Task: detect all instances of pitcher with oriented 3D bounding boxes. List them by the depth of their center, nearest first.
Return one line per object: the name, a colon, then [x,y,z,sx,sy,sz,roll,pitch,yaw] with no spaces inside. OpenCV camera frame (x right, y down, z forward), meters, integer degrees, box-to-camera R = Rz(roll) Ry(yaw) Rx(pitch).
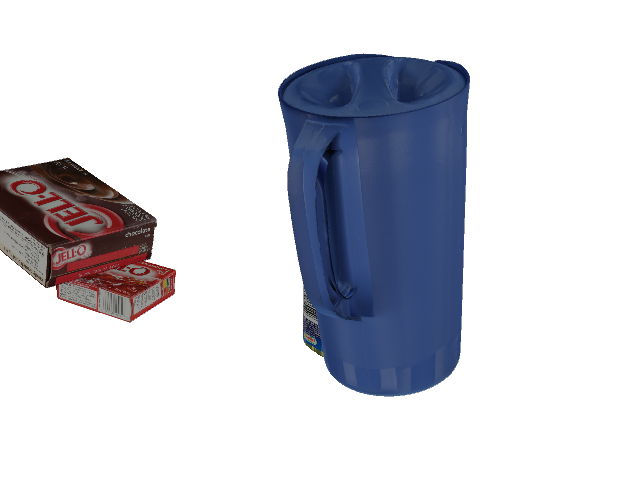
pitcher: [0.041,-0.005,0.784,0.149,0.243,0.145,-12,28,-12]

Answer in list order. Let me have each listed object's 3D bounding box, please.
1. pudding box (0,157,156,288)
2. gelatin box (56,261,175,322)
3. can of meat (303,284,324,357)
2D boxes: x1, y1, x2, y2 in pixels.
pudding box: [-0.186,-0.015,0.756,0.114,0.039,0.089,30,31,35]
gelatin box: [-0.194,0.041,1.014,0.089,0.030,0.073,15,25,24]
can of meat: [0.030,0.050,0.966,0.101,0.084,0.058,-20,33,-37]
